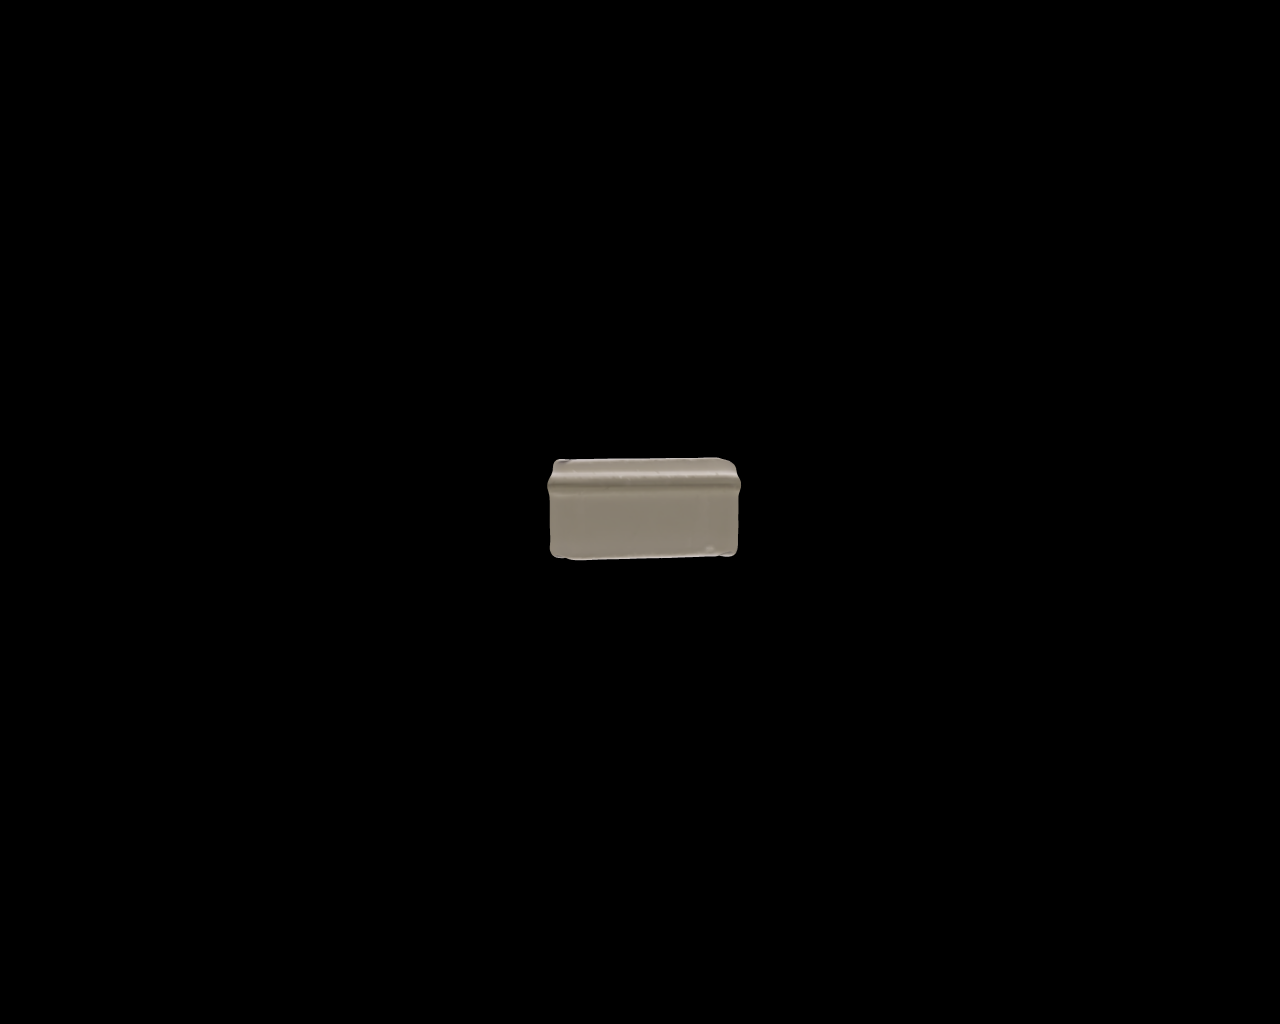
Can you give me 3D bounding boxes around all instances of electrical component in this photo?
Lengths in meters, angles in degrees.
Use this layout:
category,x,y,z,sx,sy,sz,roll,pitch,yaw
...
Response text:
category,x,y,z,sx,sy,sz,roll,pitch,yaw
electrical component,0.001,-0.003,0.650,0.113,0.057,0.078,0,0,-4
